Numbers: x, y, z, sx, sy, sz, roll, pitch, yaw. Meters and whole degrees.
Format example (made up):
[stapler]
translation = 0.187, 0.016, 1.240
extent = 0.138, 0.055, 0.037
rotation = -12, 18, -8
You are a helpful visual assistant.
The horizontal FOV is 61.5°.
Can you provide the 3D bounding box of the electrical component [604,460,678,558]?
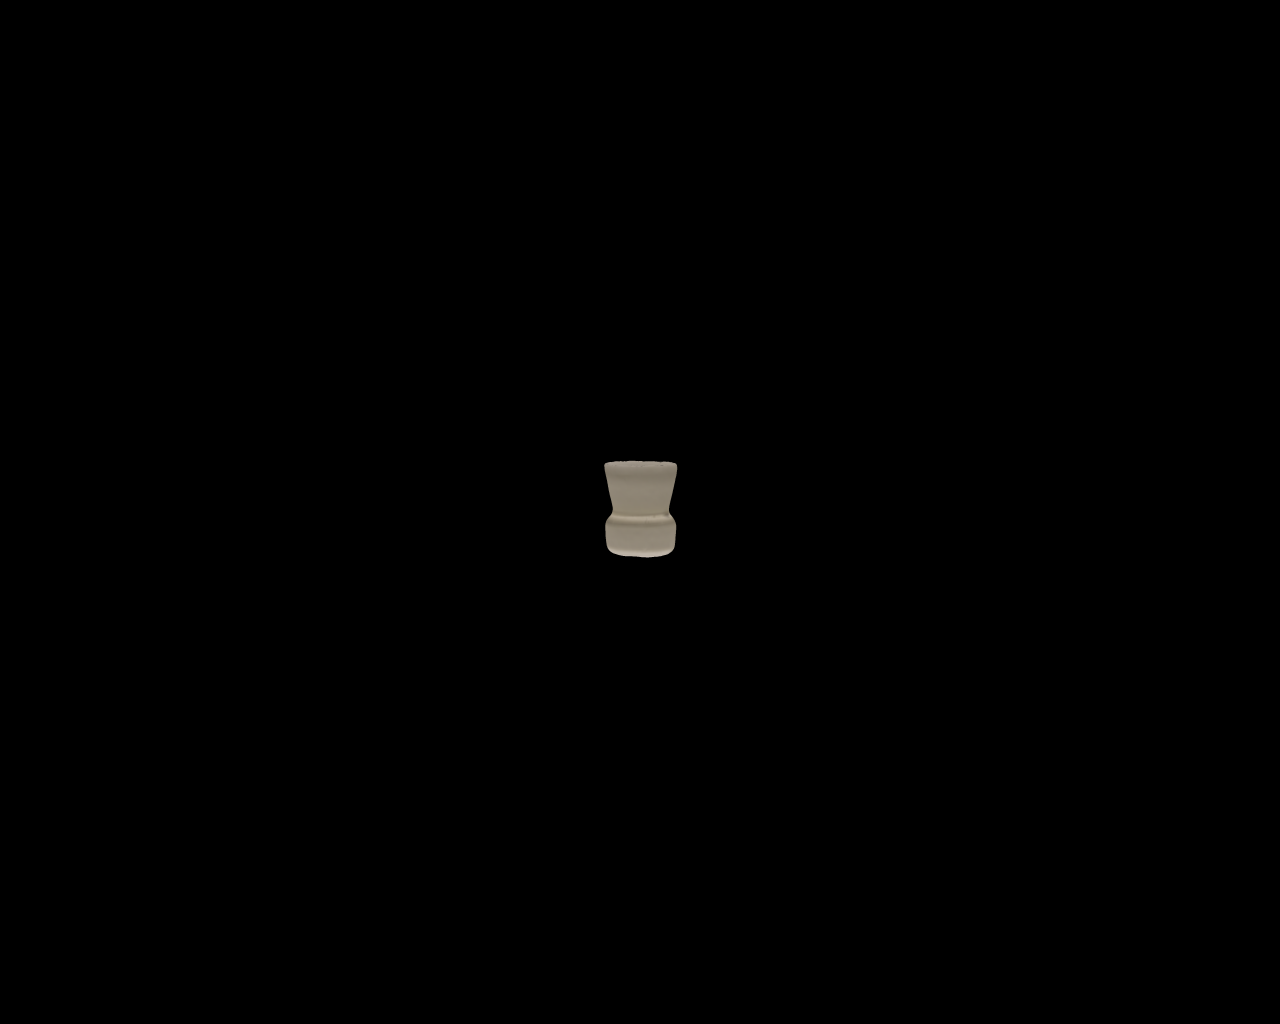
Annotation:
[electrical component]
translation = 0.001, -0.003, 0.650
extent = 0.045, 0.055, 0.045
rotation = 0, 7, 0
